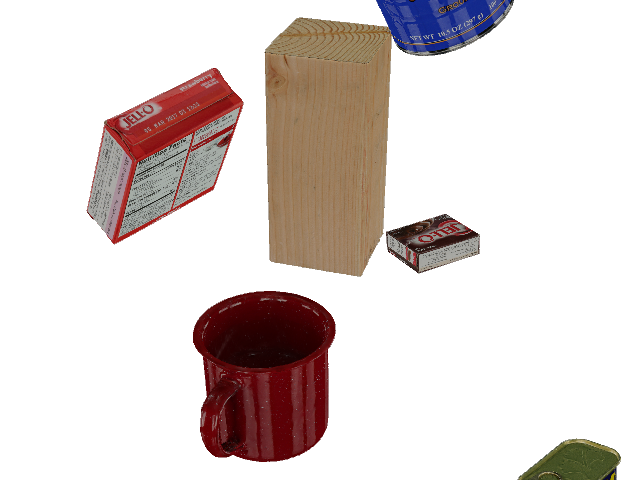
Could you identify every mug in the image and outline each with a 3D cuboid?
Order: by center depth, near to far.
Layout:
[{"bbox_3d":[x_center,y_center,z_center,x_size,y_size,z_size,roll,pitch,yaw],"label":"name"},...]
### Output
[{"bbox_3d":[-0.041,0.098,0.702,0.093,0.081,0.117,13,33,23],"label":"mug"}]

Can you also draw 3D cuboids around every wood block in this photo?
[{"bbox_3d":[0.007,-0.082,0.953,0.091,0.206,0.090,9,33,15],"label":"wood block"}]

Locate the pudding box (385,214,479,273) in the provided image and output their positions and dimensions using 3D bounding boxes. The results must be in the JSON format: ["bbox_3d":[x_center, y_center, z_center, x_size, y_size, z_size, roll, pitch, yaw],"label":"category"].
[{"bbox_3d":[0.169,0.004,1.601,0.113,0.039,0.090,-19,29,-22],"label":"pudding box"}]

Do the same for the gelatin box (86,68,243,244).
[{"bbox_3d":[-0.086,-0.045,0.578,0.073,0.030,0.089,-33,-16,-31],"label":"gelatin box"}]

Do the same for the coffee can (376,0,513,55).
[{"bbox_3d":[0.077,-0.227,0.810,0.103,0.102,0.140,0,-43,35],"label":"coffee can"}]

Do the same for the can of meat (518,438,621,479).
[{"bbox_3d":[0.217,0.235,0.929,0.058,0.084,0.101,13,27,42],"label":"can of meat"}]
